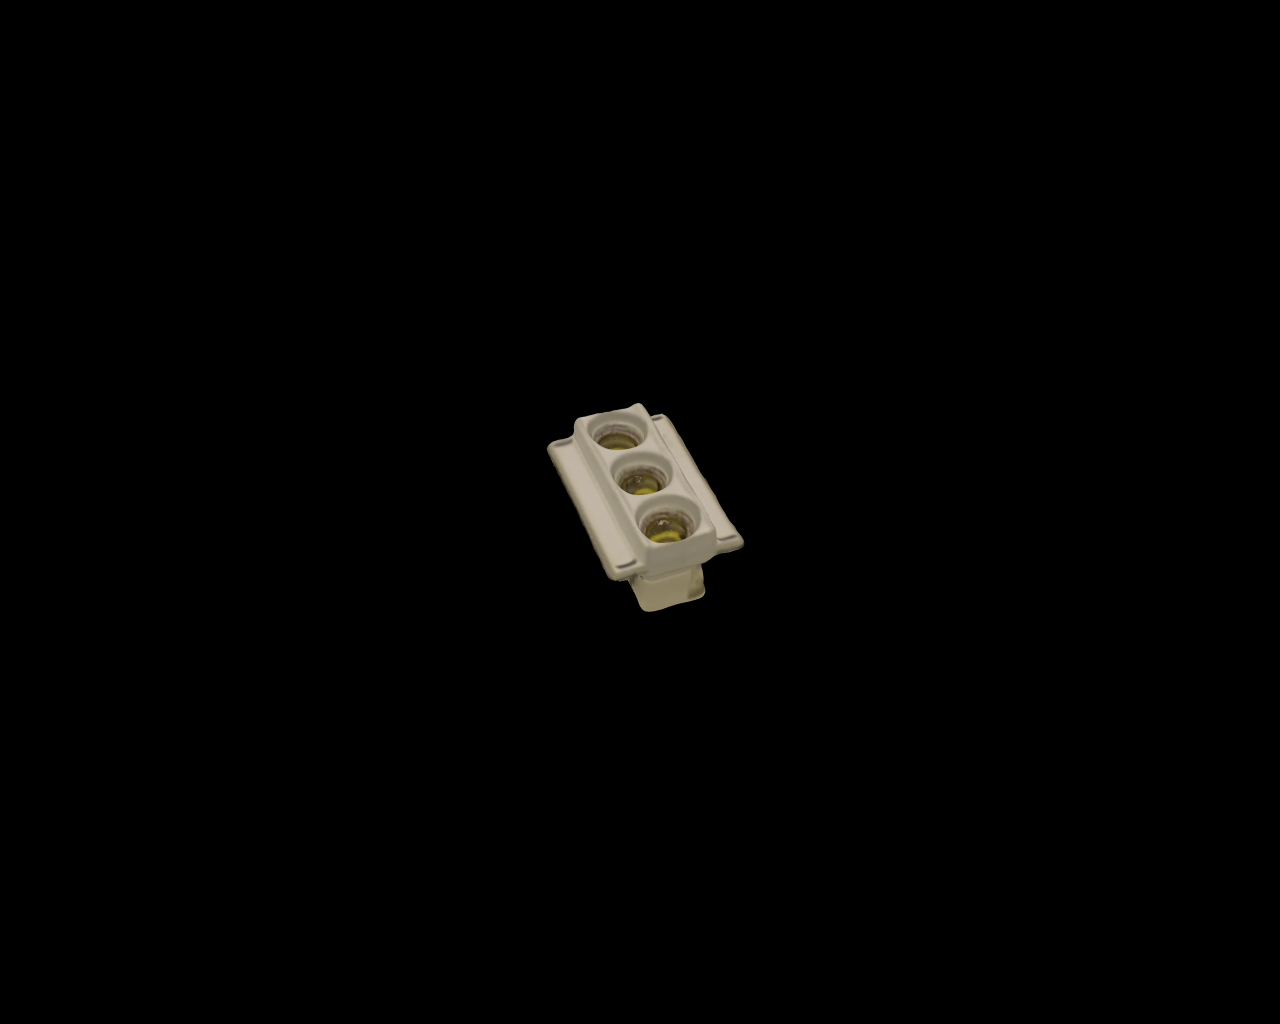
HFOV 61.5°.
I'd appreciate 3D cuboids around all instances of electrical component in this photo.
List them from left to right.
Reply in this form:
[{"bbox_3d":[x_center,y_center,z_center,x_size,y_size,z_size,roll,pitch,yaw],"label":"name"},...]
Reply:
[{"bbox_3d":[0.001,-0.003,0.650,0.079,0.063,0.121,-15,47,-15],"label":"electrical component"}]
